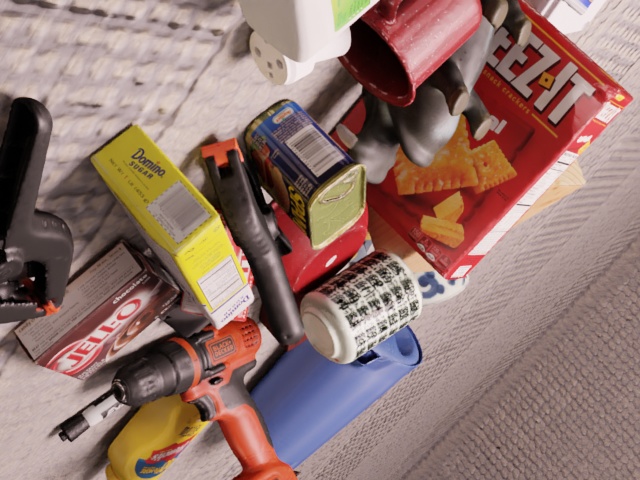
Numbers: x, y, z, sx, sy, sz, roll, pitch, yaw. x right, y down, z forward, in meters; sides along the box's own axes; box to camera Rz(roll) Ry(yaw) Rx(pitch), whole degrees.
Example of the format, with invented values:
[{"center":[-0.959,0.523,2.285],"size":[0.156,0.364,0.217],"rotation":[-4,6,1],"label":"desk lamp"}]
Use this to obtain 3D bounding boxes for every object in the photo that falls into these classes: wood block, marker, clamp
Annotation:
[{"center":[0.141,-0.048,1.038],"size":[0.090,0.091,0.207],"rotation":[-3,158,-38],"label":"wood block"},{"center":[-0.198,0.154,1.024],"size":[0.121,0.020,0.020],"rotation":[-34,160,-23],"label":"marker"},{"center":[-0.213,0.013,0.654],"size":[0.164,0.036,0.210],"rotation":[-37,161,-15],"label":"clamp"},{"center":[-0.048,-0.001,0.828],"size":[0.039,0.120,0.171],"rotation":[-23,138,4],"label":"clamp"}]

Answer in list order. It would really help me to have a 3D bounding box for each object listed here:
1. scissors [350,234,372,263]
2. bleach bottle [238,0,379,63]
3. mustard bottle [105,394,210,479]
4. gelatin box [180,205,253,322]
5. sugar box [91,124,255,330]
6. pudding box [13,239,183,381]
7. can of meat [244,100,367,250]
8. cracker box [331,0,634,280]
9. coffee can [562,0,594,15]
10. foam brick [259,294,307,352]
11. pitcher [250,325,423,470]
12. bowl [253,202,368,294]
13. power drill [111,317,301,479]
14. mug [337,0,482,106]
[{"center":[0.057,0.006,1.223],"size":[0.096,0.016,0.201],"rotation":[-45,162,6],"label":"scissors"},{"center":[0.057,-0.220,0.656],"size":[0.250,0.068,0.102],"rotation":[-41,155,-16],"label":"bleach bottle"},{"center":[-0.170,0.205,1.131],"size":[0.192,0.058,0.096],"rotation":[-49,159,19],"label":"mustard bottle"},{"center":[-0.079,0.021,0.888],"size":[0.073,0.030,0.089],"rotation":[21,80,-68],"label":"gelatin box"},{"center":[-0.099,-0.004,0.762],"size":[0.048,0.093,0.176],"rotation":[-40,162,-8],"label":"sugar box"},{"center":[-0.170,0.057,0.833],"size":[0.113,0.039,0.090],"rotation":[-42,162,-1],"label":"pudding box"},{"center":[-0.012,-0.053,0.845],"size":[0.057,0.084,0.102],"rotation":[-38,161,-13],"label":"can of meat"},{"center":[0.127,-0.097,0.906],"size":[0.214,0.164,0.072],"rotation":[-49,162,18],"label":"cracker box"},{"center":[0.209,-0.259,0.813],"size":[0.140,0.103,0.102],"rotation":[-50,160,18],"label":"coffee can"},{"center":[-0.028,0.073,1.142],"size":[0.052,0.051,0.078],"rotation":[-32,159,-26],"label":"foam brick"},{"center":[0.005,0.175,1.332],"size":[0.149,0.145,0.243],"rotation":[21,121,-44],"label":"pitcher"},{"center":[-0.007,0.001,1.021],"size":[0.162,0.055,0.162],"rotation":[-37,161,-15],"label":"bowl"},{"center":[-0.103,0.179,1.024],"size":[0.057,0.187,0.184],"rotation":[-17,-177,42],"label":"power drill"},{"center":[0.060,-0.160,0.747],"size":[0.081,0.093,0.117],"rotation":[-44,167,-13],"label":"mug"}]
